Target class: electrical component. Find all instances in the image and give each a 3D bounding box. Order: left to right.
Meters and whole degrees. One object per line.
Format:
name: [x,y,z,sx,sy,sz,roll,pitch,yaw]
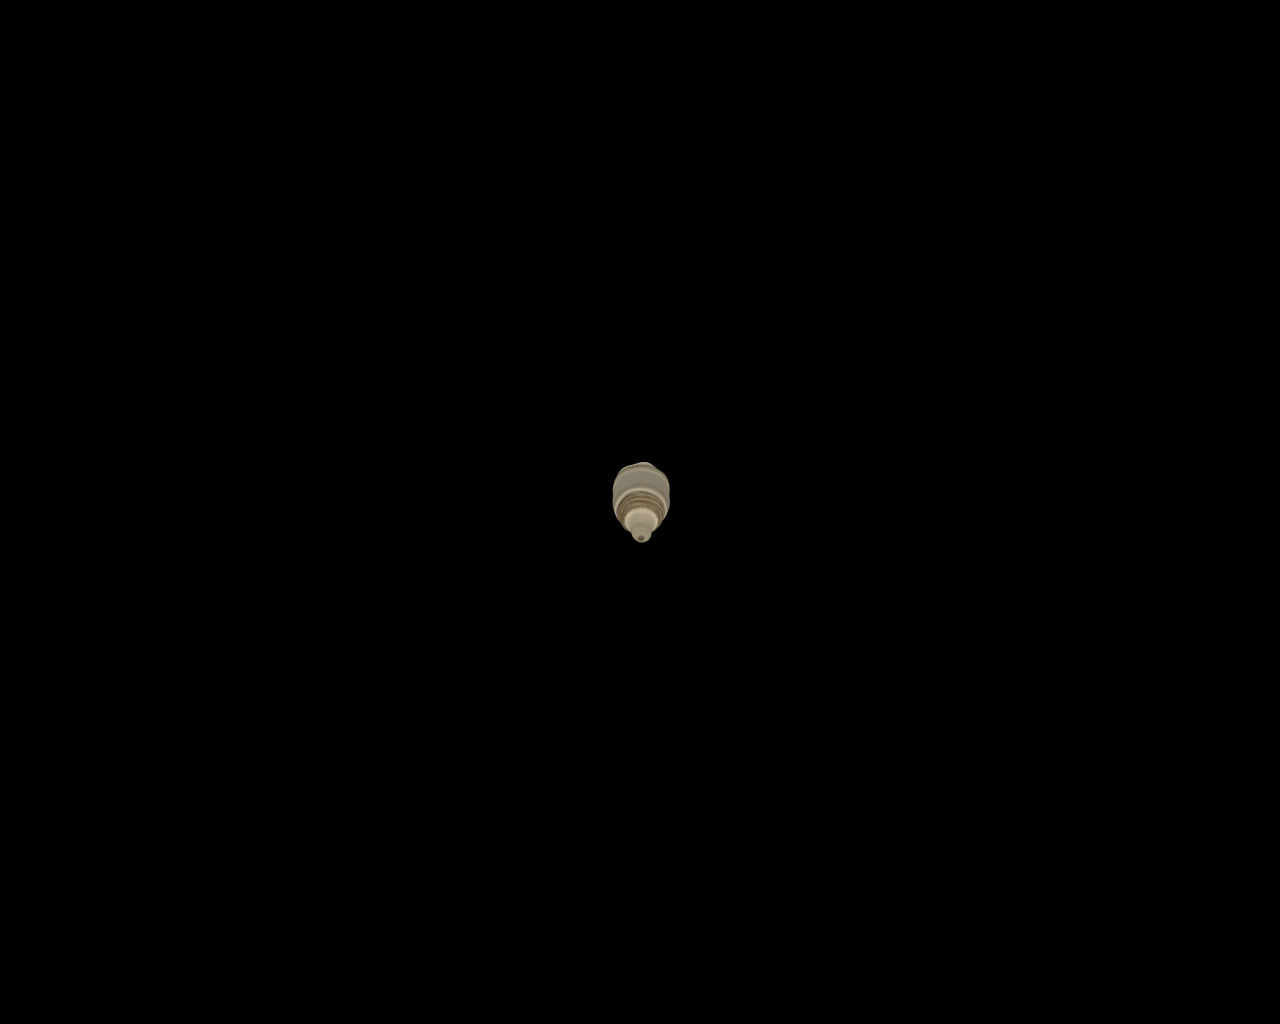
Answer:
electrical component: [0.001,-0.003,0.650,0.035,0.035,0.061,0,37,0]
